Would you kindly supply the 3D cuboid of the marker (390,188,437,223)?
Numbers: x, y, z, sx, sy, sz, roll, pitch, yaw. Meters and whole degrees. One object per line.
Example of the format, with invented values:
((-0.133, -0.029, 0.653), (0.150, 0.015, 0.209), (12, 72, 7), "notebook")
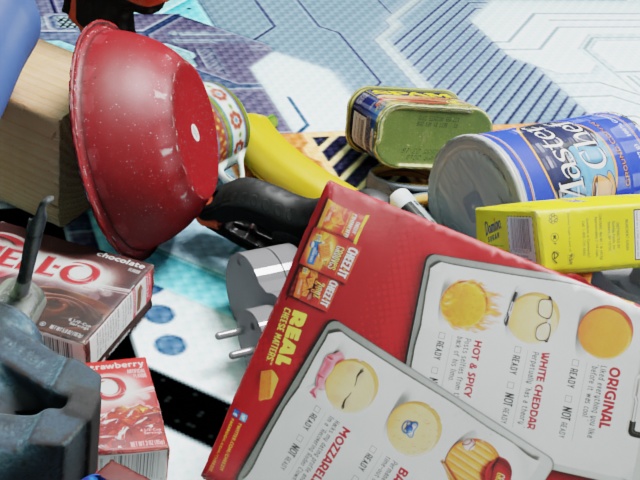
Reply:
((0.089, 0.006, 0.767), (0.020, 0.020, 0.121), (-13, 47, -31), "marker")

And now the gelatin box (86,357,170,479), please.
((-0.131, 0.099, 0.572), (0.089, 0.030, 0.073), (-3, 35, -19), "gelatin box")

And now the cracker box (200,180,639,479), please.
((0.072, 0.087, 0.523), (0.214, 0.164, 0.072), (23, 0, 18), "cracker box")

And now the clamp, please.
((-0.005, 0.001, 0.715), (0.172, 0.120, 0.039), (12, 54, 40), "clamp")

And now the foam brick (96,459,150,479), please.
((-0.098, 0.151, 0.484), (0.051, 0.053, 0.078), (22, 34, 18), "foam brick")

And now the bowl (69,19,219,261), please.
((-0.106, -0.068, 0.703), (0.055, 0.162, 0.162), (-7, 31, 12), "bowl")

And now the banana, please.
((-0.015, -0.055, 0.828), (0.069, 0.037, 0.198), (-13, 40, -31), "banana")

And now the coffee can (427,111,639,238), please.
((0.165, -0.036, 0.786), (0.140, 0.103, 0.103), (-12, 39, -30), "coffee can")

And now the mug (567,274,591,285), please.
((0.117, 0.061, 0.622), (0.082, 0.093, 0.117), (-4, 29, 42), "mug")

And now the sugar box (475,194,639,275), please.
((0.198, -0.007, 0.676), (0.176, 0.048, 0.093), (-7, 5, -14), "sugar box")

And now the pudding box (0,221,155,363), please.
((-0.170, 0.036, 0.648), (0.113, 0.039, 0.090), (17, 34, 11), "pudding box")

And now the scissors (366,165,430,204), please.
((0.137, -0.032, 0.852), (0.201, 0.016, 0.096), (5, 33, -6), "scissors")

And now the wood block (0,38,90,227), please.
((-0.245, -0.100, 0.786), (0.206, 0.091, 0.090), (23, 36, 18), "wood block")

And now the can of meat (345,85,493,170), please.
((0.080, -0.090, 0.865), (0.102, 0.057, 0.084), (1, 16, -14), "can of meat")

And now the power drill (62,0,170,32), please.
((-0.189, -0.166, 0.812), (0.185, 0.188, 0.057), (27, 38, 21), "power drill")

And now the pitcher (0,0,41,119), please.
((-0.253, -0.060, 0.607), (0.145, 0.149, 0.242), (6, 60, 7), "pitcher")
